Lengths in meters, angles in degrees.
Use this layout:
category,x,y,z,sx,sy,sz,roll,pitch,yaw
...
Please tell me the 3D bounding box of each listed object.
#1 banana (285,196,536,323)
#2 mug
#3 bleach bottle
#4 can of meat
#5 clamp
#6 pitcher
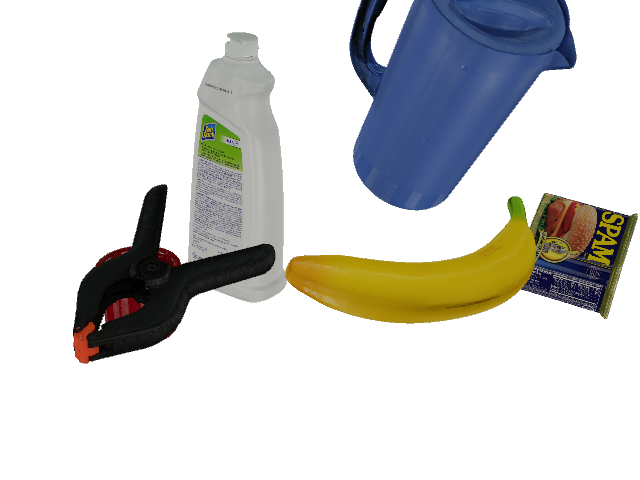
category,x,y,z,sx,sy,sz,roll,pitch,yaw
banana,0.072,0.021,0.672,0.197,0.037,0.070,-14,48,-34
mug,-0.208,0.059,1.191,0.117,0.081,0.093,25,36,38
bleach bottle,-0.076,-0.072,1.030,0.103,0.251,0.067,19,28,28
can of meat,0.222,0.010,0.930,0.084,0.057,0.102,17,46,16
clamp,-0.130,0.023,0.805,0.120,0.039,0.171,32,48,28
pitcher,0.106,-0.143,0.978,0.144,0.149,0.243,-7,-32,-25
